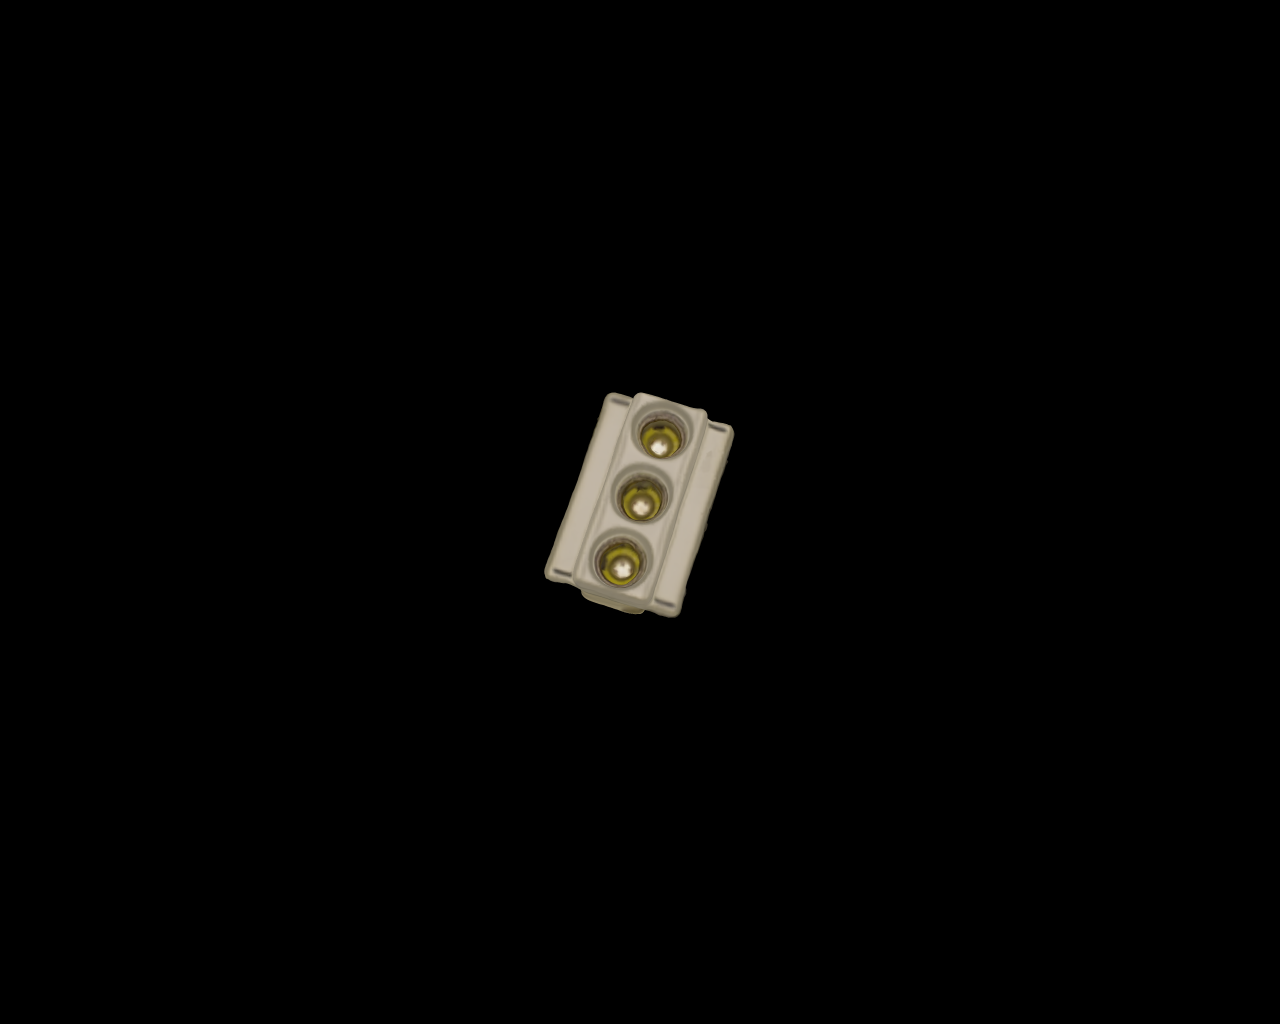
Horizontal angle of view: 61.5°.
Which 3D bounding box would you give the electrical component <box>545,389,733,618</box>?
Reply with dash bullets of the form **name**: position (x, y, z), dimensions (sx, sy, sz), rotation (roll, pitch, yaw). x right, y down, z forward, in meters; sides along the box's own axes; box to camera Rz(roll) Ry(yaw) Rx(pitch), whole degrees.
- **electrical component**: position (0.001, -0.003, 0.650), dimensions (0.079, 0.121, 0.063), rotation (17, -15, 5)
